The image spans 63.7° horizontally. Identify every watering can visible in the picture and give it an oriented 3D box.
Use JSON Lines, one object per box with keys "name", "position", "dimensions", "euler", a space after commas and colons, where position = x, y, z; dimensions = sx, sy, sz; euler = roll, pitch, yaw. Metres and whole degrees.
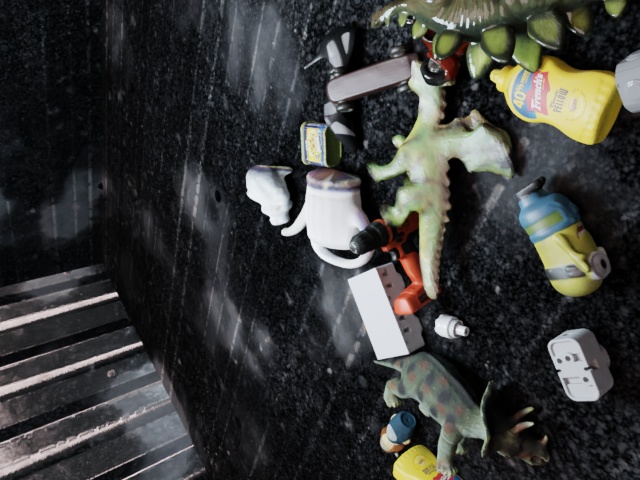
{"name": "watering can", "position": [0.004, -0.061, 1.204], "dimensions": [0.350, 0.105, 0.221], "euler": [20, 116, 49]}

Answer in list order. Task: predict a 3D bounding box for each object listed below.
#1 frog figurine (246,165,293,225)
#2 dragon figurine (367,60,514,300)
{"name": "frog figurine", "position": [-0.136, -0.119, 1.368], "dimensions": [0.137, 0.123, 0.159], "euler": [9, 98, 32]}
{"name": "dragon figurine", "position": [0.222, -0.114, 0.902], "dimensions": [0.240, 0.123, 0.412], "euler": [-24, 83, 46]}
